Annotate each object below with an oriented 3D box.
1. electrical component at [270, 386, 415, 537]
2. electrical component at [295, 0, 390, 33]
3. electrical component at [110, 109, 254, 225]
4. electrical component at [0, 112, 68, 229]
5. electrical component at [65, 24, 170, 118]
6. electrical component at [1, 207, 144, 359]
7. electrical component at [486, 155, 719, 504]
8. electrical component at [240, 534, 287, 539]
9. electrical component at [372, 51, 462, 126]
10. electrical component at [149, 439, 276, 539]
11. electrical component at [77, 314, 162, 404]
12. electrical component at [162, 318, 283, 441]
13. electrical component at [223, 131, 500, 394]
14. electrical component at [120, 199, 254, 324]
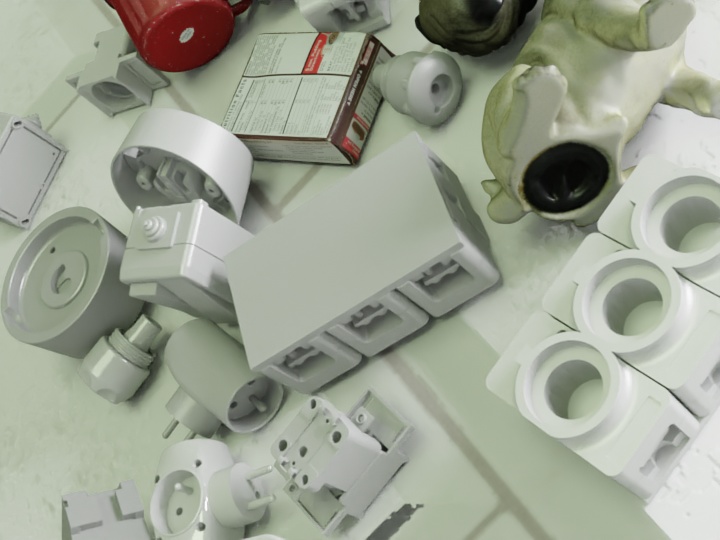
[{"bbox_3d":[-0.013,0.106,0.616,0.081,0.064,0.042,-52,50,1],"label":"electrical component"},{"bbox_3d":[-0.016,-0.216,0.792,0.056,0.050,0.089,-19,57,25],"label":"electrical component"},{"bbox_3d":[-0.126,-0.066,0.764,0.099,0.099,0.064,1,62,35],"label":"electrical component"},{"bbox_3d":[-0.304,-0.093,0.923,0.061,0.062,0.096,15,76,39],"label":"electrical component"},{"bbox_3d":[-0.202,-0.170,0.904,0.081,0.042,0.063,-10,60,30],"label":"electrical component"},{"bbox_3d":[-0.206,0.014,0.800,0.108,0.060,0.108,-16,58,28],"label":"electrical component"},{"bbox_3d":[0.146,0.027,0.547,0.089,0.062,0.150,35,89,41],"label":"electrical component"},{"bbox_3d":[-0.046,0.201,0.593,0.054,0.059,0.095,-19,57,26],"label":"electrical component"},{"bbox_3d":[0.034,-0.124,0.716,0.062,0.048,0.048,25,82,47],"label":"electrical component"},{"bbox_3d":[-0.085,0.142,0.661,0.079,0.044,0.077,-24,55,23],"label":"electrical component"},{"bbox_3d":[-0.166,0.060,0.760,0.062,0.043,0.043,-51,49,0],"label":"electrical component"},{"bbox_3d":[-0.100,0.083,0.701,0.077,0.044,0.079,35,89,41],"label":"electrical component"},{"bbox_3d":[0.000,0.000,0.662,0.150,0.062,0.089,-32,53,18],"label":"electrical component"},{"bbox_3d":[-0.114,-0.004,0.721,0.062,0.096,0.061,-4,67,34],"label":"electrical component"}]
